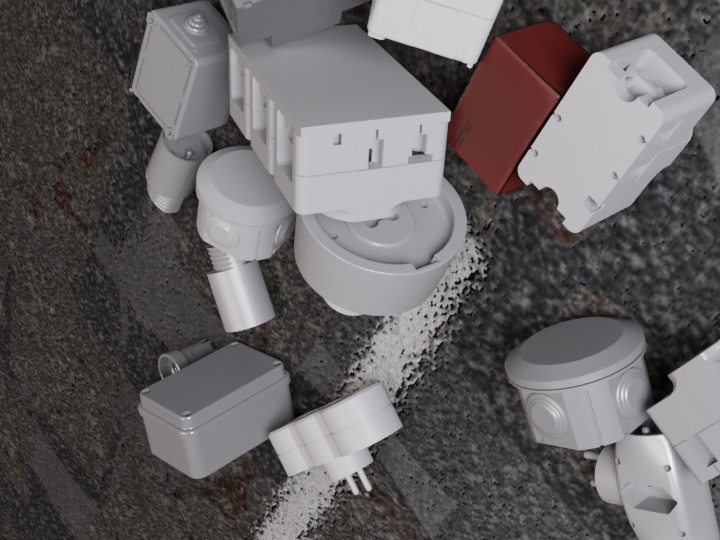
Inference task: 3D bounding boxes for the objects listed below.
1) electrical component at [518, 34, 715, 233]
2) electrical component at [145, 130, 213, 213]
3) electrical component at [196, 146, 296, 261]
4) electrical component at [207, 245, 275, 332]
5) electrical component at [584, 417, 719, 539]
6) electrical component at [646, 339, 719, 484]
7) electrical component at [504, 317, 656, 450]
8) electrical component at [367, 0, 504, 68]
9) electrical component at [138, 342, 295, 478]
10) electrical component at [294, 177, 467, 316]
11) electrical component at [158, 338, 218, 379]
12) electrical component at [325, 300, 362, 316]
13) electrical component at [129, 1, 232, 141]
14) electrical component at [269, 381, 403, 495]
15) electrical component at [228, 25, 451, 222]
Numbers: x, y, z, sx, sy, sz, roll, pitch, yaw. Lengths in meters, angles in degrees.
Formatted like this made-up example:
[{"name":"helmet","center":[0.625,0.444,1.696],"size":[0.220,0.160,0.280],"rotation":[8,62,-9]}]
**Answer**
[{"name":"electrical component","center":[0.133,-0.071,0.556],"size":[0.050,0.056,0.089],"rotation":[50,140,19]},{"name":"electrical component","center":[-0.156,-0.082,0.898],"size":[0.043,0.043,0.081],"rotation":[54,141,15]},{"name":"electrical component","center":[-0.083,-0.051,0.802],"size":[0.080,0.080,0.051],"rotation":[45,143,25]},{"name":"electrical component","center":[-0.102,0.006,0.882],"size":[0.043,0.043,0.081],"rotation":[-6,104,51]},{"name":"electrical component","center":[0.166,0.121,0.631],"size":[0.079,0.043,0.077],"rotation":[-1,108,50]},{"name":"electrical component","center":[0.199,0.062,0.555],"size":[0.055,0.050,0.089],"rotation":[55,141,13]},{"name":"electrical component","center":[0.127,0.063,0.616],"size":[0.080,0.080,0.051],"rotation":[0,115,49]},{"name":"electrical component","center":[0.045,-0.167,0.583],"size":[0.062,0.096,0.061],"rotation":[16,133,-6]},{"name":"electrical component","center":[-0.120,0.115,0.904],"size":[0.078,0.113,0.057],"rotation":[18,125,43]},{"name":"electrical component","center":[0.009,-0.020,0.692],"size":[0.108,0.108,0.060],"rotation":[46,144,23]},{"name":"electrical component","center":[-0.155,0.087,0.984],"size":[0.040,0.046,0.040],"rotation":[26,127,39]},{"name":"electrical component","center":[0.000,0.000,0.755],"size":[0.066,0.048,0.055],"rotation":[33,139,4]},{"name":"electrical component","center":[-0.124,-0.156,0.808],"size":[0.061,0.061,0.096],"rotation":[50,139,20]},{"name":"electrical component","center":[-0.013,0.141,0.843],"size":[0.138,0.052,0.073],"rotation":[-32,84,53]},{"name":"electrical component","center":[-0.018,-0.092,0.655],"size":[0.150,0.089,0.061],"rotation":[-125,32,-52]}]
